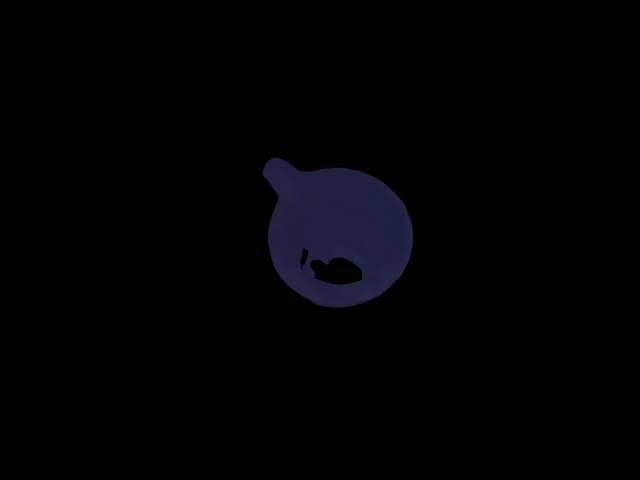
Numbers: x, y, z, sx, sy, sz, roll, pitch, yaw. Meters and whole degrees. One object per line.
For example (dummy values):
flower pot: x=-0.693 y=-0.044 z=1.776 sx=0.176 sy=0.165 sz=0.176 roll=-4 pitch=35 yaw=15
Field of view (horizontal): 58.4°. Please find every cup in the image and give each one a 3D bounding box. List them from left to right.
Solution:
cup: x=0.004 y=0.001 z=0.400 sx=0.092 sy=0.095 sz=0.117 roll=-41 pitch=74 yaw=-14
